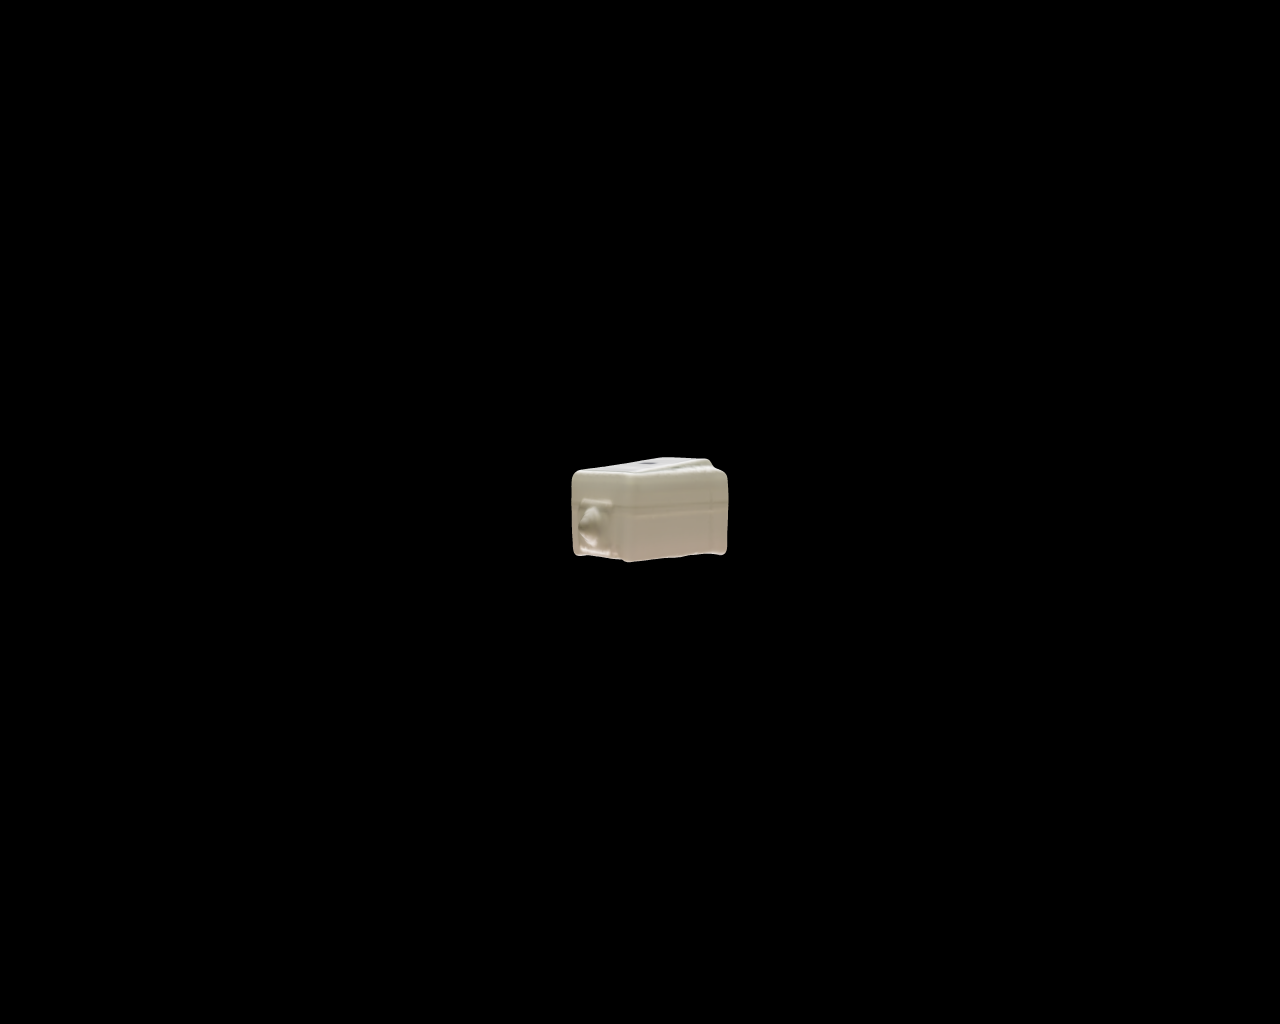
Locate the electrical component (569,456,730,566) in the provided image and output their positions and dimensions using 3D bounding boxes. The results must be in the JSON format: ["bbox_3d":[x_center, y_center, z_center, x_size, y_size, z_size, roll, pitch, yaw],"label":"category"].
[{"bbox_3d":[0.001,-0.003,0.650,0.096,0.061,0.061,-3,5,-37],"label":"electrical component"}]
